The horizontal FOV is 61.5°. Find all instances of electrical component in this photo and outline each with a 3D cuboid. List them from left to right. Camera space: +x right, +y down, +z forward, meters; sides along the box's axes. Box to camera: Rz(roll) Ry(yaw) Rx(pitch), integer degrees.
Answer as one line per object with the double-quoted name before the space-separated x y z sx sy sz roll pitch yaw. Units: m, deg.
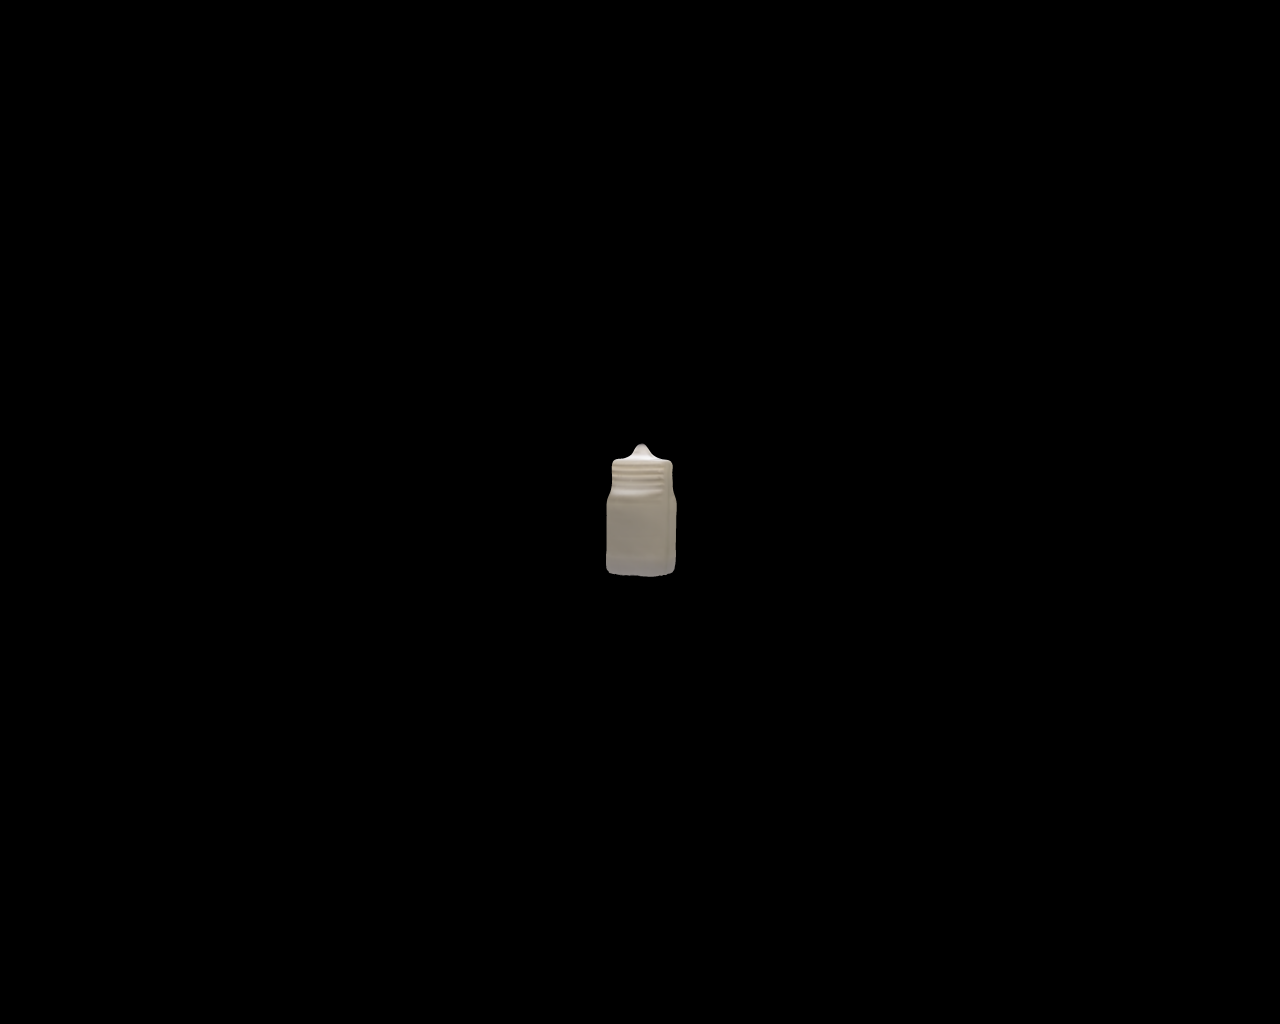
"electrical component" 0.001 -0.003 0.650 0.043 0.081 0.043 0 5 0
